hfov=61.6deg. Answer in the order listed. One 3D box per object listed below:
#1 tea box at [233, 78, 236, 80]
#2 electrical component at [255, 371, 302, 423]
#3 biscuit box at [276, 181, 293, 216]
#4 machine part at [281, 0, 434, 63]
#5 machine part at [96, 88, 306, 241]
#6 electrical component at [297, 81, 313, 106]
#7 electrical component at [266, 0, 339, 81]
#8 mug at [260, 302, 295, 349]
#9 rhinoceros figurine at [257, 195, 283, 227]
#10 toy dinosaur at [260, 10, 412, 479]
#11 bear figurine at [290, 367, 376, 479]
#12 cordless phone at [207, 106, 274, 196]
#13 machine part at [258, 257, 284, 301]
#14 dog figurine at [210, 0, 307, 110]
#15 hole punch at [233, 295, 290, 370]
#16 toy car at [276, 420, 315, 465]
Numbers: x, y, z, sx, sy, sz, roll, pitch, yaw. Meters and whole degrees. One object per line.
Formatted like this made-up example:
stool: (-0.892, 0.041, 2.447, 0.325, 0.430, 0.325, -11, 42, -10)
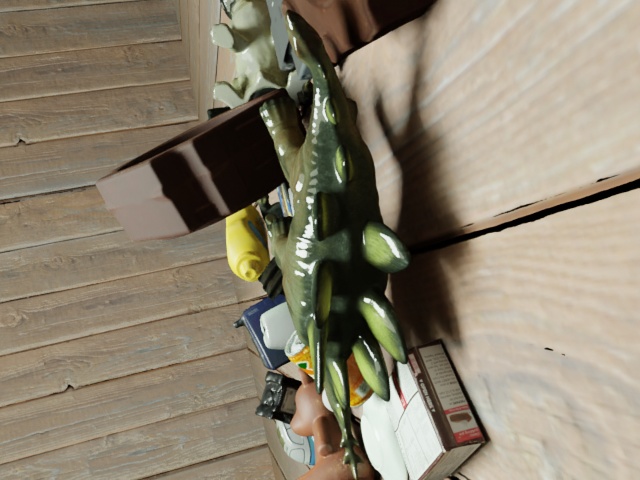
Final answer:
tea box: (-0.097, -0.173, 0.887, 0.098, 0.068, 0.169, 141, 115, -75)
electrical component: (-0.039, 0.263, 0.873, 0.048, 0.119, 0.075, -5, 66, 49)
biscuit box: (-0.001, -0.002, 0.661, 0.059, 0.063, 0.203, 104, 151, -63)
machine part: (0.004, -0.213, 0.371, 0.179, 0.056, 0.179, 53, 168, 16)
machine part: (-0.122, -0.081, 0.594, 0.202, 0.201, 0.087, -4, 119, 46)
electrical component: (0.006, -0.122, 0.570, 0.078, 0.045, 0.102, 122, 134, -68)
electrical component: (-0.015, -0.234, 0.539, 0.115, 0.058, 0.134, 128, 129, -74)
mug: (-0.030, 0.135, 0.793, 0.081, 0.107, 0.109, 127, 132, -73)
rhinoceros figurine: (-0.045, 0.001, 0.813, 0.190, 0.073, 0.112, -116, 21, -47)
toy dinosaur: (0.011, 0.040, 0.487, 0.199, 0.105, 0.470, -104, 4, -50)
bear figurine: (-0.005, 0.292, 0.784, 0.120, 0.132, 0.196, 54, 178, -40)
cordless phone: (-0.132, -0.106, 0.816, 0.184, 0.089, 0.146, -47, 61, 55)
machine part: (-0.017, 0.073, 0.700, 0.138, 0.039, 0.084, 33, -157, -36)
dog figurine: (-0.080, -0.257, 0.734, 0.191, 0.121, 0.172, -98, 11, -52)
hole punch: (-0.056, 0.142, 0.868, 0.115, 0.142, 0.092, 64, 167, 2)
toy car: (-0.024, 0.328, 0.937, 0.109, 0.103, 0.162, 95, 160, -51)
